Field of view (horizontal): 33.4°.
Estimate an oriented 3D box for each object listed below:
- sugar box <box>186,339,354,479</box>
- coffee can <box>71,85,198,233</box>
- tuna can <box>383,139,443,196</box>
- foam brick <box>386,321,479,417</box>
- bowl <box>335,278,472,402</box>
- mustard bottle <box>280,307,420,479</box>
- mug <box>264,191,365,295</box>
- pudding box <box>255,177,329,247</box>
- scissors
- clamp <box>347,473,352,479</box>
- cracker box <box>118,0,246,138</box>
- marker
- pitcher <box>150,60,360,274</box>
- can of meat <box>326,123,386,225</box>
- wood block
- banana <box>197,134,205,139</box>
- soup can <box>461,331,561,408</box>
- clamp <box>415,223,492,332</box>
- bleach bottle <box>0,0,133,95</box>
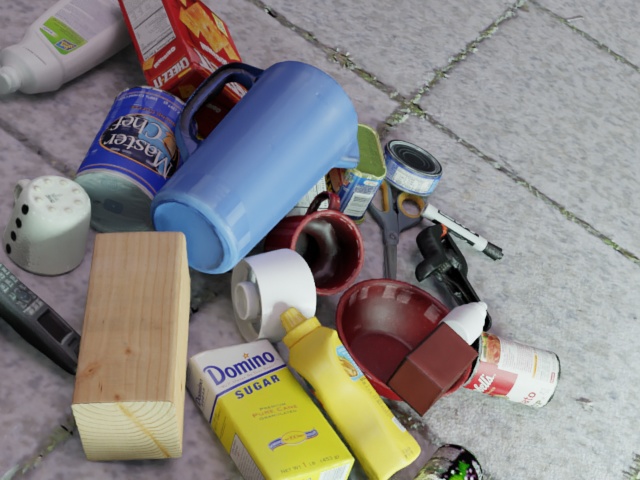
[{"bbox_3d":[-0.052,0.172,1.028,0.093,0.048,0.176,-9,43,-33],"label":"sugar box"},{"bbox_3d":[-0.203,-0.086,1.173,0.102,0.103,0.140,22,50,-6],"label":"coffee can"},{"bbox_3d":[0.117,-0.096,1.402,0.086,0.034,0.086,21,29,-12],"label":"tuna can"},{"bbox_3d":[0.115,0.132,1.090,0.051,0.053,0.078,41,44,13],"label":"foam brick"},{"bbox_3d":[0.082,0.120,1.166,0.162,0.055,0.162,15,44,-15],"label":"bowl"},{"bbox_3d":[0.022,0.148,1.058,0.192,0.058,0.096,54,5,9],"label":"mustard bottle"},{"bbox_3d":[-0.008,0.001,1.185,0.093,0.082,0.117,17,82,-29],"label":"mug"},{"bbox_3d":[-0.044,-0.039,1.250,0.113,0.039,0.090,1,72,-29],"label":"pudding box"},{"bbox_3d":[0.104,-0.004,1.331,0.096,0.016,0.202,5,47,-23],"label":"scissors"},{"bbox_3d":[0.032,0.283,0.992,0.210,0.036,0.164,35,43,13],"label":"clamp"},{"bbox_3d":[-0.155,-0.223,1.317,0.164,0.072,0.214,35,24,-50],"label":"cracker box"},{"bbox_3d":[0.183,-0.009,1.362,0.121,0.020,0.020,31,41,-9],"label":"marker"},{"bbox_3d":[-0.080,-0.083,1.144,0.149,0.145,0.242,8,42,34],"label":"pitcher"},{"bbox_3d":[0.039,-0.084,1.326,0.057,0.084,0.102,9,45,-21],"label":"can of meat"},{"bbox_3d":[-0.174,0.096,1.015,0.090,0.091,0.206,-1,46,-2],"label":"wood block"},{"bbox_3d":[-0.161,-0.092,1.270,0.069,0.037,0.198,-16,53,-11],"label":"banana"},{"bbox_3d":[0.210,0.144,1.200,0.102,0.069,0.068,17,43,-13],"label":"soup can"},{"bbox_3d":[0.144,0.028,1.273,0.120,0.039,0.171,43,17,-33],"label":"clamp"},{"bbox_3d":[-0.317,-0.251,1.324,0.102,0.068,0.250,34,44,9],"label":"bleach bottle"}]
